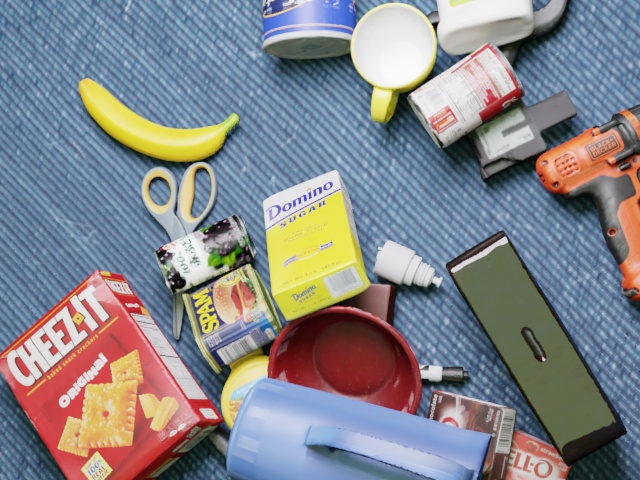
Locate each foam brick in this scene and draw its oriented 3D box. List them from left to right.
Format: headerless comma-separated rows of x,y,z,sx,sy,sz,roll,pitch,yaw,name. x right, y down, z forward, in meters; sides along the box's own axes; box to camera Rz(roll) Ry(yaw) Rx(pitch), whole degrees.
0.051,0.085,1.155,0.053,0.051,0.078,6,88,12,foam brick

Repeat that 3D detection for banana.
-0.191,-0.130,1.215,0.198,0.037,0.069,15,76,9,banana

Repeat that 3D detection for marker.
0.100,0.144,1.159,0.121,0.020,0.020,2,88,10,marker

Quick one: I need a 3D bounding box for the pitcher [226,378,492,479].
0.036,0.213,1.025,0.243,0.144,0.149,16,115,12,pitcher

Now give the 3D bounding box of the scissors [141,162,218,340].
-0.174,0.004,1.214,0.096,0.016,0.202,18,90,8,scissors

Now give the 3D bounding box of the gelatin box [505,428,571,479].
0.213,0.243,1.130,0.089,0.030,0.073,24,91,10,gelatin box

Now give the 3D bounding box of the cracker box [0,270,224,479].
-0.235,0.165,1.173,0.164,0.072,0.214,-40,72,7,cracker box

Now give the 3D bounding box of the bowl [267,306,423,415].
0.030,0.134,1.104,0.162,0.055,0.162,5,109,13,bowl

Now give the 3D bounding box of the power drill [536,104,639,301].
0.342,-0.045,1.106,0.184,0.057,0.188,-26,83,1,power drill

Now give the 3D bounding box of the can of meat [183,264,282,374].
-0.093,0.082,1.156,0.084,0.057,0.102,-27,39,2,can of meat

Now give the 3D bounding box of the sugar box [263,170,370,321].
-0.008,0.001,1.113,0.093,0.176,0.048,-22,126,8,sugar box

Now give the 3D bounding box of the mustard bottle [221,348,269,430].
-0.053,0.188,1.153,0.096,0.058,0.192,-24,70,-5,mustard bottle

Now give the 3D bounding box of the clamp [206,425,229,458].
-0.070,0.292,1.171,0.210,0.036,0.164,16,82,8,clamp

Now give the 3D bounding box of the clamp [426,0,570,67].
0.198,-0.245,1.151,0.120,0.039,0.171,44,93,5,clamp

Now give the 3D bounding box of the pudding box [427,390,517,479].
0.151,0.222,1.117,0.090,0.039,0.113,9,82,40,pudding box

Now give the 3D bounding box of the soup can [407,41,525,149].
0.149,-0.148,1.096,0.102,0.068,0.068,-34,83,5,soup can

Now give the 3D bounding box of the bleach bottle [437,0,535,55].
0.158,-0.327,1.131,0.103,0.068,0.251,-12,71,13,bleach bottle

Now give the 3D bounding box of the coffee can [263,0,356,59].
-0.013,-0.276,1.154,0.103,0.102,0.140,-3,87,9,coffee can
